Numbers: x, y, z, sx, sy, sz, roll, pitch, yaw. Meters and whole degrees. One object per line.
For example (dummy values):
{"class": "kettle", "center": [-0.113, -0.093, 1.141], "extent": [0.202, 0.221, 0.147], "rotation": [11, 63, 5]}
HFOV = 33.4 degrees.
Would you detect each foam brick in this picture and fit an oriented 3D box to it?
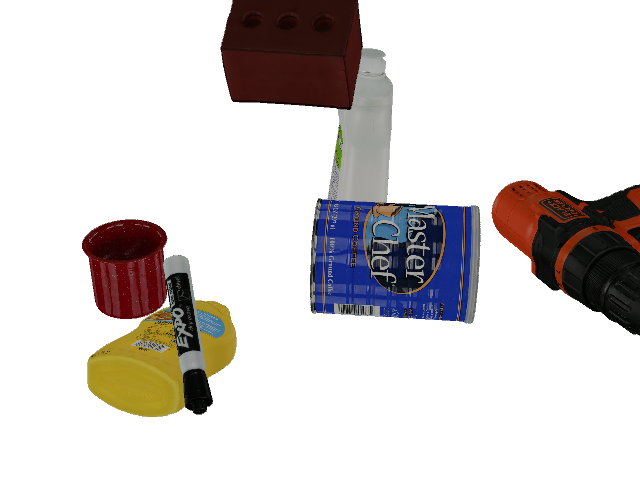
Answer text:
{"class": "foam brick", "center": [-0.016, -0.118, 0.653], "extent": [0.078, 0.053, 0.051], "rotation": [5, -30, 11]}

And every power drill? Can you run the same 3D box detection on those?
{"class": "power drill", "center": [0.236, -0.004, 0.732], "extent": [0.187, 0.057, 0.185], "rotation": [-11, 29, -18]}

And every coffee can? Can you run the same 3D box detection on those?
{"class": "coffee can", "center": [0.065, 0.017, 0.934], "extent": [0.140, 0.103, 0.103], "rotation": [3, 0, 5]}

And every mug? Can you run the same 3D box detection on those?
{"class": "mug", "center": [-0.224, 0.030, 1.200], "extent": [0.117, 0.081, 0.093], "rotation": [24, 39, 35]}

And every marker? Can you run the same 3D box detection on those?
{"class": "marker", "center": [-0.092, 0.064, 0.736], "extent": [0.020, 0.121, 0.020], "rotation": [-10, -34, -7]}

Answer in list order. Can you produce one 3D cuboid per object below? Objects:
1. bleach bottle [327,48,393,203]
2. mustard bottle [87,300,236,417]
{"class": "bleach bottle", "center": [0.042, -0.074, 1.118], "extent": [0.068, 0.251, 0.102], "rotation": [0, 29, -9]}
{"class": "mustard bottle", "center": [-0.135, 0.102, 1.023], "extent": [0.096, 0.058, 0.191], "rotation": [10, 20, 18]}
